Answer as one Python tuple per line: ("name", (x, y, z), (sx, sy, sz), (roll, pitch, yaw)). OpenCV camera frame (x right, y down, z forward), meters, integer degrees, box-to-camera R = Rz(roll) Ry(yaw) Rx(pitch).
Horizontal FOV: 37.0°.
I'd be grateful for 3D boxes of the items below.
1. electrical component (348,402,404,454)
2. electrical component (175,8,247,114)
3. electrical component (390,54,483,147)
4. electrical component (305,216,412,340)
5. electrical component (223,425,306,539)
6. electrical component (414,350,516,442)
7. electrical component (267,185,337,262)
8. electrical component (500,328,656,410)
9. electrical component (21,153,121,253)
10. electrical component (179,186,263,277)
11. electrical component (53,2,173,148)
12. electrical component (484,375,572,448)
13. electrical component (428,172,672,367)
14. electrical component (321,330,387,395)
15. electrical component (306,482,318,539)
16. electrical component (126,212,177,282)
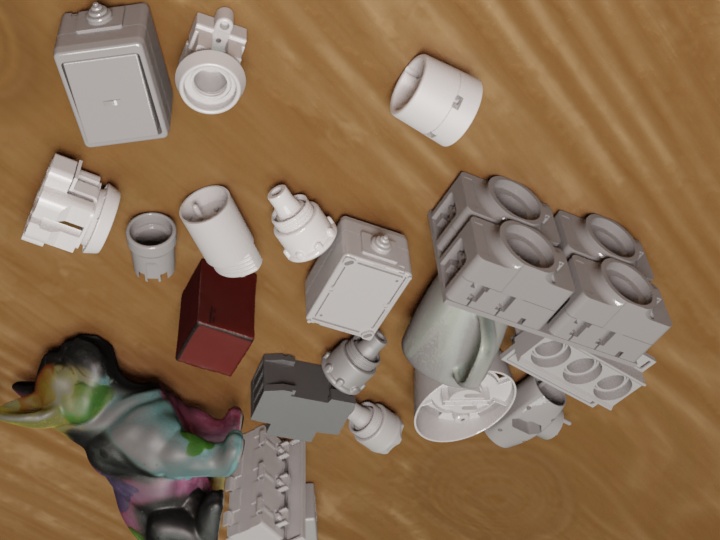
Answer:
("electrical component", (0.010, 0.149, 1.051), (0.043, 0.043, 0.062), (-34, 126, 25))
("electrical component", (-0.104, -0.141, 0.751), (0.048, 0.055, 0.066), (15, 130, -19))
("electrical component", (0.054, -0.125, 0.784), (0.047, 0.055, 0.055), (25, 127, -21))
("electrical component", (0.000, 0.000, 0.894), (0.062, 0.061, 0.096), (17, 128, -19))
("electrical component", (-0.095, 0.218, 1.053), (0.079, 0.121, 0.063), (-27, 128, 20))
("electrical component", (0.097, 0.114, 1.010), (0.099, 0.064, 0.099), (-3, 134, -3))
("electrical component", (-0.051, -0.040, 0.863), (0.048, 0.048, 0.062), (-24, 124, 16))
("electrical component", (0.197, 0.071, 0.979), (0.121, 0.063, 0.079), (28, 125, -28))
("electrical component", (-0.221, -0.046, 0.831), (0.057, 0.058, 0.078), (21, 128, -20))
("electrical component", (-0.110, -0.024, 0.872), (0.043, 0.043, 0.081), (-16, 133, 9))
("electrical component", (-0.171, -0.138, 0.745), (0.062, 0.061, 0.096), (-7, 134, 1))
("electrical component", (0.174, 0.143, 1.060), (0.079, 0.043, 0.077), (27, 126, -27))
("electrical component", (0.156, -0.003, 0.875), (0.186, 0.105, 0.060), (19, 129, -22))
("electrical component", (-0.002, 0.080, 0.984), (0.048, 0.048, 0.062), (31, 117, -30))
("electrical component", (-0.085, 0.268, 1.153), (0.077, 0.047, 0.065), (-4, 134, -2))
("electrical component", (-0.169, -0.018, 0.877), (0.040, 0.040, 0.046), (0, 140, -6))
